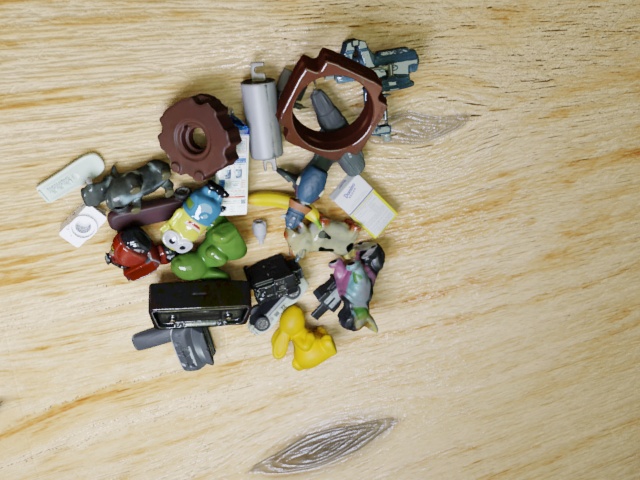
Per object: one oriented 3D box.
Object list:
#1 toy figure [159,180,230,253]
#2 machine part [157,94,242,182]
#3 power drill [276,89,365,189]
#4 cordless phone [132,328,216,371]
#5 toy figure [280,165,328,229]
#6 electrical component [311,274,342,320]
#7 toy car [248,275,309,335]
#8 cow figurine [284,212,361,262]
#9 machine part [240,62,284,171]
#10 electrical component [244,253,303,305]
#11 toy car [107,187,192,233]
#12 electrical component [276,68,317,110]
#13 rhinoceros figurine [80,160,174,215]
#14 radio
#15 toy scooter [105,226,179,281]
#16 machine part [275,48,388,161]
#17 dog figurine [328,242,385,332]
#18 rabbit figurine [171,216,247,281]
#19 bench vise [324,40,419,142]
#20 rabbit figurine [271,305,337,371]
[{"bbox_3d":[-0.271,-0.049,1.164,0.082,0.089,0.180,39,99,-5],"label":"toy figure"},{"bbox_3d":[-0.252,-0.211,1.114,0.180,0.056,0.179,7,111,18],"label":"machine part"},{"bbox_3d":[-0.010,-0.209,1.273,0.207,0.086,0.231,-47,123,-5],"label":"power drill"},{"bbox_3d":[-0.365,0.270,1.347,0.184,0.089,0.146,-14,119,-5],"label":"cordless phone"},{"bbox_3d":[-0.035,-0.095,1.231,0.154,0.064,0.058,-60,158,14],"label":"toy figure"},{"bbox_3d":[0.020,0.162,1.469,0.119,0.048,0.074,-49,123,4],"label":"electrical component"},{"bbox_3d":[-0.112,0.163,1.396,0.201,0.074,0.056,-47,121,3],"label":"toy car"},{"bbox_3d":[-0.003,-0.004,1.364,0.195,0.086,0.127,10,103,-28],"label":"cow figurine"},{"bbox_3d":[-0.128,-0.267,1.188,0.079,0.079,0.242,-15,119,-17],"label":"machine part"},{"bbox_3d":[-0.112,0.092,1.339,0.134,0.115,0.058,-20,124,-14],"label":"electrical component"},{"bbox_3d":[-0.366,-0.065,1.192,0.202,0.053,0.089,-16,134,-17],"label":"toy car"},{"bbox_3d":[-0.054,-0.337,1.197,0.045,0.078,0.102,-6,118,-66],"label":"electrical component"},{"bbox_3d":[-0.399,-0.117,1.123,0.190,0.112,0.073,-26,150,-25],"label":"rhinoceros figurine"},{"bbox_3d":[-0.280,0.154,1.263,0.230,0.073,0.131,0,150,-13],"label":"radio"},{"bbox_3d":[-0.410,0.039,1.192,0.135,0.075,0.183,-32,158,12],"label":"toy scooter"},{"bbox_3d":[0.023,-0.283,1.135,0.201,0.087,0.201,18,124,-21],"label":"machine part"},{"bbox_3d":[0.111,0.135,1.422,0.191,0.109,0.219,-32,115,-38],"label":"dog figurine"},{"bbox_3d":[-0.264,0.033,1.251,0.170,0.121,0.158,-35,141,-13],"label":"rabbit figurine"},{"bbox_3d":[0.123,-0.341,1.240,0.224,0.129,0.240,-15,114,-14],"label":"bench vise"},{"bbox_3d":[-0.059,0.259,1.461,0.162,0.122,0.173,-27,108,1],"label":"rabbit figurine"}]
